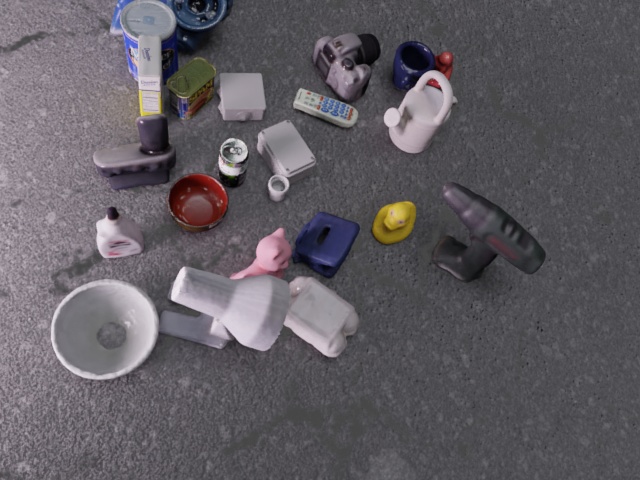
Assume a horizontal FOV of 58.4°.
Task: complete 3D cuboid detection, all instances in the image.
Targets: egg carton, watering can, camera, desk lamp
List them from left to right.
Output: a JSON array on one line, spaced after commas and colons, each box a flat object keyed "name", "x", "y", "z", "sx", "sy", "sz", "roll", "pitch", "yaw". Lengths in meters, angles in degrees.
[{"name": "desk lamp", "x": -0.162, "y": 0.113, "z": 0.939, "sx": 0.203, "sy": 0.213, "sz": 0.118, "roll": 15, "pitch": 66, "yaw": -6}, {"name": "egg carton", "x": -0.005, "y": 0.137, "z": 1.043, "sx": 0.150, "sy": 0.069, "sz": 0.107, "roll": 35, "pitch": 66, "yaw": 3}, {"name": "camera", "x": 0.075, "y": -0.399, "z": 1.259, "sx": 0.137, "sy": 0.100, "sz": 0.143, "roll": -28, "pitch": 77, "yaw": -21}, {"name": "watering can", "x": 0.213, "y": -0.266, "z": 1.184, "sx": 0.101, "sy": 0.194, "sz": 0.173, "roll": 42, "pitch": 66, "yaw": 6}]

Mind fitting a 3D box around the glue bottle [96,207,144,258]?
[{"name": "glue bottle", "x": -0.345, "y": -0.017, "z": 0.973, "sx": 0.078, "sy": 0.173, "sz": 0.037, "roll": -13, "pitch": 72, "yaw": -17}]

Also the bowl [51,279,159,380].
[{"name": "bowl", "x": -0.352, "y": 0.154, "z": 0.957, "sx": 0.167, "sy": 0.074, "sz": 0.167, "roll": 4, "pitch": 68, "yaw": -11}]

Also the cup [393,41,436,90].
[{"name": "cup", "x": 0.196, "y": -0.370, "z": 1.277, "sx": 0.091, "sy": 0.095, "sz": 0.118, "roll": 24, "pitch": 65, "yaw": -2}]

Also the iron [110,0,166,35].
[{"name": "iron", "x": -0.346, "y": -0.545, "z": 1.202, "sx": 0.118, "sy": 0.141, "sz": 0.259, "roll": 40, "pitch": 66, "yaw": 5}]

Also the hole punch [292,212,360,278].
[{"name": "hole punch", "x": 0.010, "y": 0.004, "z": 1.088, "sx": 0.101, "sy": 0.091, "sz": 0.109, "roll": 30, "pitch": 65, "yaw": 1}]

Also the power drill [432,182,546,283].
[{"name": "power drill", "x": 0.297, "y": 0.000, "z": 1.088, "sx": 0.229, "sy": 0.208, "sz": 0.076, "roll": 31, "pitch": 65, "yaw": 1}]

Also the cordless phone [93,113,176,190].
[{"name": "cordless phone", "x": -0.336, "y": -0.174, "z": 1.031, "sx": 0.148, "sy": 0.185, "sz": 0.094, "roll": -15, "pitch": 72, "yaw": -17}]

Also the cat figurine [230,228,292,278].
[{"name": "cat figurine", "x": -0.100, "y": 0.042, "z": 1.034, "sx": 0.067, "sy": 0.117, "sz": 0.128, "roll": 44, "pitch": 66, "yaw": 7}]

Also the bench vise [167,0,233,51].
[{"name": "bench vise", "x": -0.244, "y": -0.526, "z": 1.174, "sx": 0.121, "sy": 0.219, "sz": 0.207, "roll": 12, "pitch": 66, "yaw": -7}]

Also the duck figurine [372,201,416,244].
[{"name": "duck figurine", "x": 0.157, "y": -0.046, "z": 1.143, "sx": 0.105, "sy": 0.086, "sz": 0.077, "roll": -41, "pitch": 81, "yaw": -23}]

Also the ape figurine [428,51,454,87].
[{"name": "ape figurine", "x": 0.273, "y": -0.395, "z": 1.306, "sx": 0.076, "sy": 0.092, "sz": 0.078, "roll": -21, "pitch": 74, "yaw": -19}]
